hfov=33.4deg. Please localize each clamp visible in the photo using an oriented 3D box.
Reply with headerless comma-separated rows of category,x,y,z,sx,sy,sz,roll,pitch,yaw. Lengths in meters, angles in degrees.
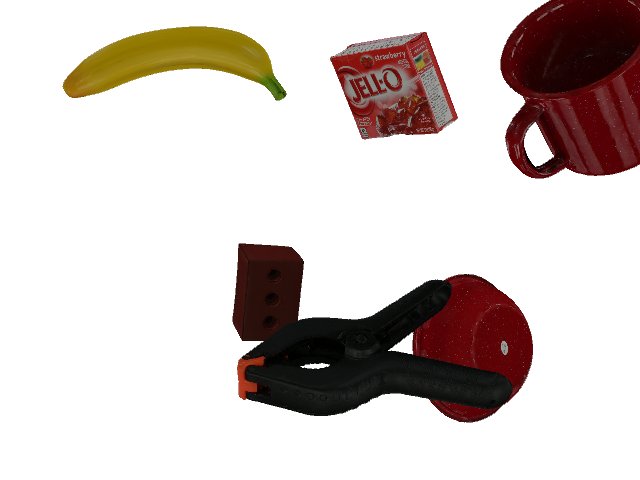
clamp,0.030,0.070,0.703,0.171,0.039,0.120,-1,29,-6

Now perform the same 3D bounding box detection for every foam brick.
foam brick,-0.049,0.047,0.974,0.053,0.078,0.051,2,14,-15

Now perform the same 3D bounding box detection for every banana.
banana,-0.130,-0.161,0.958,0.197,0.069,0.037,-1,-33,-4

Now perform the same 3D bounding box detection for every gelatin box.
gelatin box,0.056,-0.119,0.830,0.030,0.073,0.089,-37,24,-33

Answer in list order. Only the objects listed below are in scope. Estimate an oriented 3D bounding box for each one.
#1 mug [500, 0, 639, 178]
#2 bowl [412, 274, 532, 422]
mug,0.160,-0.085,0.650,0.093,0.117,0.081,32,-15,48
bowl,0.176,0.115,1.143,0.161,0.162,0.055,0,-5,-36
